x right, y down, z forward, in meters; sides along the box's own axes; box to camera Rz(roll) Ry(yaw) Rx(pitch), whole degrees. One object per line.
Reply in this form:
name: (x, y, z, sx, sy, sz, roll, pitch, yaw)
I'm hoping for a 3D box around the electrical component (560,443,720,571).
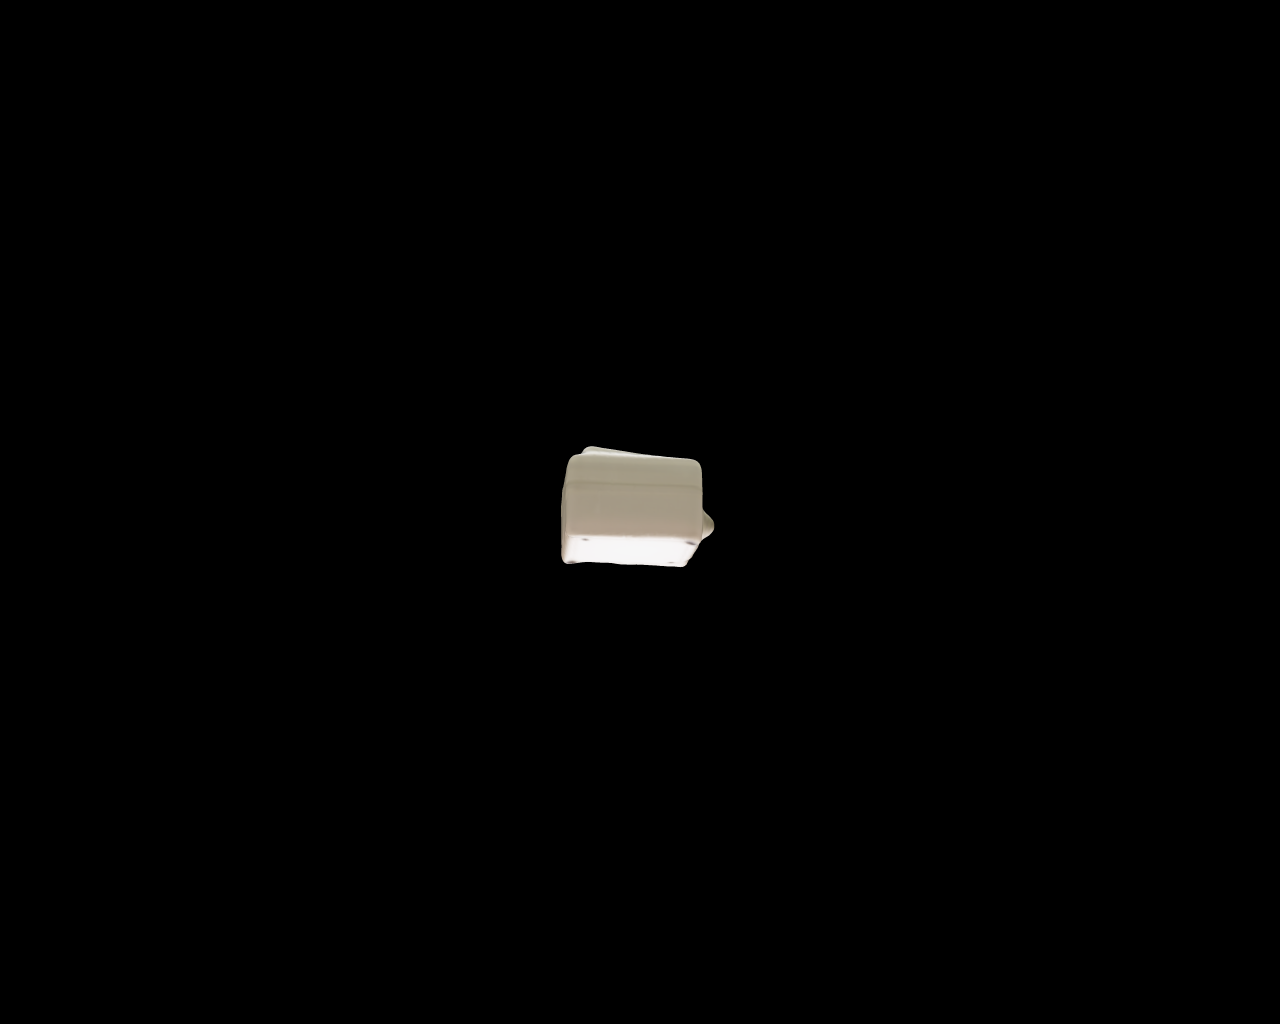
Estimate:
electrical component: (0.001, -0.003, 0.650, 0.096, 0.061, 0.061, 2, -19, -7)
